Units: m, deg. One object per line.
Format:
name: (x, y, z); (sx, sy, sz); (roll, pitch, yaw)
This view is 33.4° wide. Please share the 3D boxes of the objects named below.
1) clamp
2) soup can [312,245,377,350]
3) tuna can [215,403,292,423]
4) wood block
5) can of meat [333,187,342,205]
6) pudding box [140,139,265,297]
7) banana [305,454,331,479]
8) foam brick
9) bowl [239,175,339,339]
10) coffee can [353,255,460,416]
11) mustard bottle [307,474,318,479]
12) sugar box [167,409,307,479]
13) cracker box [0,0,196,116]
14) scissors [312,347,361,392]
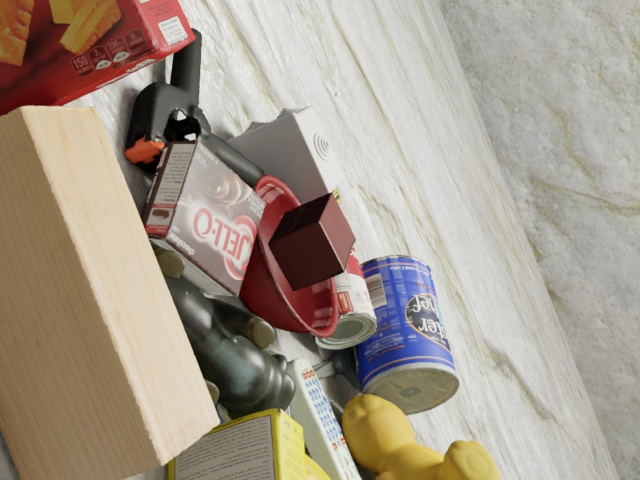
clamp: (-0.121, -0.110, 0.949); (0.164, 0.036, 0.209); (67, 20, -4)
soup can: (0.014, 0.052, 1.089); (0.068, 0.068, 0.102); (43, 26, -53)
tuna can: (-0.056, 0.131, 0.867); (0.086, 0.034, 0.086); (54, 23, -36)
wood block: (-0.148, 0.035, 0.620); (0.206, 0.091, 0.090); (68, 18, 0)
can of meat: (-0.021, -0.066, 1.159); (0.084, 0.057, 0.102); (70, 18, -4)
pudding box: (-0.095, -0.016, 0.867); (0.113, 0.039, 0.090); (42, 55, -49)
banana: (0.010, 0.254, 0.912); (0.198, 0.037, 0.069); (67, 17, -4)
foam brick: (-0.006, 0.001, 0.946); (0.051, 0.053, 0.078); (62, 18, -16)
bowl: (-0.043, 0.023, 0.993); (0.162, 0.055, 0.162); (54, 23, -37)
coffee can: (0.083, 0.102, 1.134); (0.102, 0.103, 0.140); (46, 27, -49)
mustard bottle: (-0.011, 0.256, 0.815); (0.096, 0.058, 0.191); (48, 26, -53)
sugar box: (-0.052, 0.205, 0.699); (0.048, 0.093, 0.176); (47, 29, -48)
cracker box: (-0.194, -0.175, 0.608); (0.213, 0.164, 0.072); (65, 18, -13)
scissors: (0.015, 0.114, 1.121); (0.201, 0.016, 0.096); (32, 39, -61)
